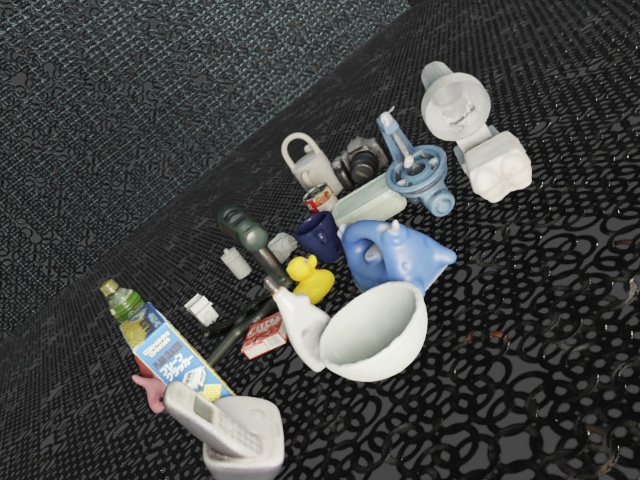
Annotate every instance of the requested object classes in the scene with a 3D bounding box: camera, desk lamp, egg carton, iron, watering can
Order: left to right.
[{"bbox_3d":[-0.028,-0.199,1.520,0.101,0.194,0.172,-36,21,1],"label":"watering can"},{"bbox_3d":[0.093,-0.191,1.443,0.143,0.101,0.137,-28,23,22],"label":"camera"},{"bbox_3d":[0.092,0.019,0.939,0.119,0.142,0.257,-45,22,-20],"label":"iron"},{"bbox_3d":[0.269,-0.239,1.108,0.118,0.214,0.203,-30,22,16],"label":"desk lamp"},{"bbox_3d":[0.313,-0.131,1.014,0.107,0.069,0.150,-29,22,20],"label":"egg carton"}]

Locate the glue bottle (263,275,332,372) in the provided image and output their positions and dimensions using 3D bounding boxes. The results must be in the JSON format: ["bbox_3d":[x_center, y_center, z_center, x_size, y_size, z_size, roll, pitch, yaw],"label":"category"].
[{"bbox_3d":[-0.031,0.119,0.876,0.078,0.173,0.037,-42,22,-13],"label":"glue bottle"}]

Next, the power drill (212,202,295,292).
[{"bbox_3d":[-0.143,0.012,1.229,0.076,0.209,0.229,-41,21,-12],"label":"power drill"}]

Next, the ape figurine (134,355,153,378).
[{"bbox_3d":[-0.345,0.259,1.186,0.077,0.092,0.076,-26,23,25],"label":"ape figurine"}]

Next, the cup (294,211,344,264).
[{"bbox_3d":[0.011,0.004,1.166,0.092,0.095,0.117,-37,21,-2],"label":"cup"}]

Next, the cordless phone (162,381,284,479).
[{"bbox_3d":[-0.133,0.235,0.771,0.094,0.185,0.147,-35,21,3],"label":"cordless phone"}]

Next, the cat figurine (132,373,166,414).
[{"bbox_3d":[-0.298,0.254,1.088,0.127,0.118,0.067,-29,22,19],"label":"cat figurine"}]

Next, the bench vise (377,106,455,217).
[{"bbox_3d":[0.154,-0.152,1.094,0.121,0.220,0.207,-41,21,-12],"label":"bench vise"}]

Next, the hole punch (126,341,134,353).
[{"bbox_3d":[-0.420,0.226,1.377,0.108,0.091,0.101,-8,34,51],"label":"hole punch"}]

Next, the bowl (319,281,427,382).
[{"bbox_3d":[0.085,0.138,0.792,0.167,0.075,0.167,-31,21,14],"label":"bowl"}]

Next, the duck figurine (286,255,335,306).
[{"bbox_3d":[-0.032,0.075,1.094,0.105,0.086,0.077,-45,22,-21],"label":"duck figurine"}]
